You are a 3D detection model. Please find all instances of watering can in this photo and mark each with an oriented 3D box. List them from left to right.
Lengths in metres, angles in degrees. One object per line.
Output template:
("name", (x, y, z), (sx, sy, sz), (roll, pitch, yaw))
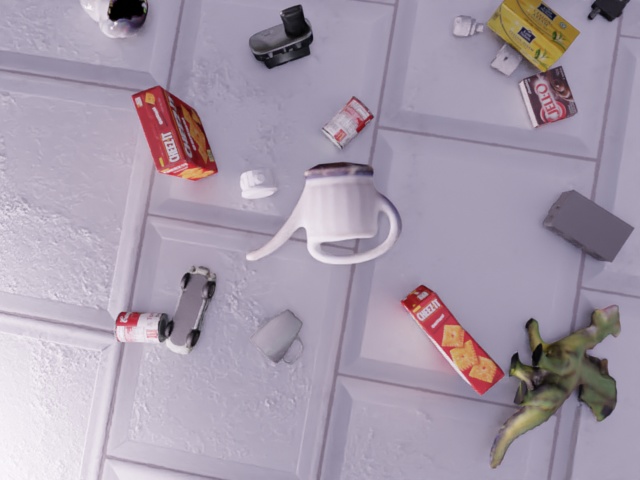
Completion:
("watering can", (0.003, -0.057, 1.132), (0.347, 0.104, 0.225), (-3, 87, 4))

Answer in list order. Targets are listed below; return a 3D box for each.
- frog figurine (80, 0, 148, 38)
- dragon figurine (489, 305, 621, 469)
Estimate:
("frog figurine", (-0.481, -0.538, 1.196), (0.160, 0.123, 0.136), (10, 100, 39))
("dragon figurine", (0.526, 0.318, 1.094), (0.242, 0.122, 0.410), (20, 91, -4))
